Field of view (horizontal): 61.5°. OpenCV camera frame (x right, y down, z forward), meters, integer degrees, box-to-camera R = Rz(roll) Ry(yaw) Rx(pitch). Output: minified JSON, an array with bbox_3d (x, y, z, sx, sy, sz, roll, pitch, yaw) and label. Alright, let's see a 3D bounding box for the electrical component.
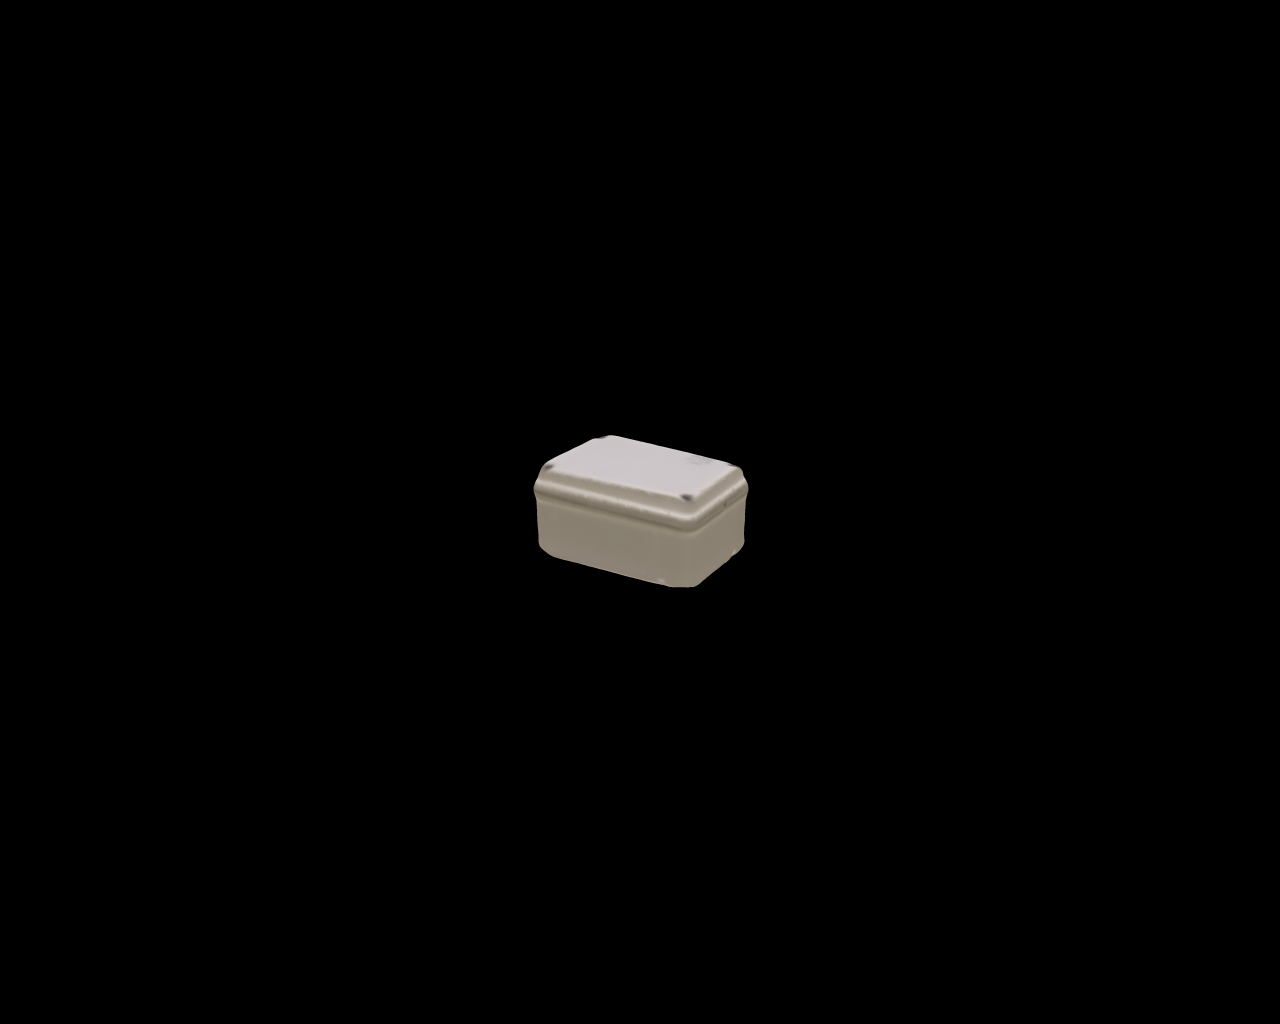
[{"bbox_3d":[0.001,-0.003,0.650,0.113,0.057,0.078,14,27,29],"label":"electrical component"}]
